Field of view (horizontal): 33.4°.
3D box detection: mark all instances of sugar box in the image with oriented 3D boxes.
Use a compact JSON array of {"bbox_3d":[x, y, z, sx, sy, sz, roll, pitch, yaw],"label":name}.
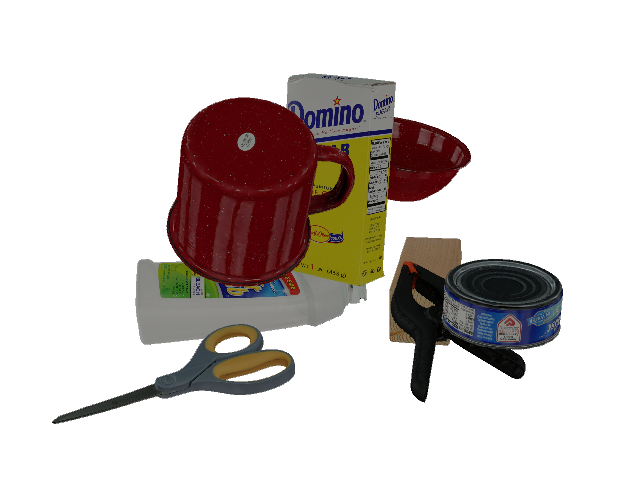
[{"bbox_3d":[0.013,-0.055,0.942,0.093,0.176,0.048,11,18,35],"label":"sugar box"}]

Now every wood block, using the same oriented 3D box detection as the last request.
[{"bbox_3d":[0.163,0.073,1.633,0.091,0.090,0.206,3,22,10],"label":"wood block"}]

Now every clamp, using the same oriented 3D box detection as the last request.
[{"bbox_3d":[0.131,0.088,1.081,0.120,0.171,0.039,0,-44,-17],"label":"clamp"}]

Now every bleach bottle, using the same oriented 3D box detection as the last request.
[{"bbox_3d":[-0.076,0.059,1.187,0.250,0.068,0.102,-5,35,-4],"label":"bleach bottle"}]

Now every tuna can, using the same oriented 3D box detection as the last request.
[{"bbox_3d":[0.132,0.044,0.773,0.086,0.034,0.086,0,23,0],"label":"tuna can"}]

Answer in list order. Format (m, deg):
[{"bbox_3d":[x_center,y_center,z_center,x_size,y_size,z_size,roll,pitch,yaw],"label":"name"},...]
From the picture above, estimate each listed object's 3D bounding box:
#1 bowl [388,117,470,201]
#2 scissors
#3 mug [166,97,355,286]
[{"bbox_3d":[0.086,-0.088,1.209,0.162,0.055,0.162,8,27,-4],"label":"bowl"},{"bbox_3d":[-0.123,0.109,0.897,0.201,0.016,0.096,-6,31,-11],"label":"scissors"},{"bbox_3d":[-0.035,-0.033,0.657,0.117,0.093,0.081,-5,-37,-14],"label":"mug"}]
